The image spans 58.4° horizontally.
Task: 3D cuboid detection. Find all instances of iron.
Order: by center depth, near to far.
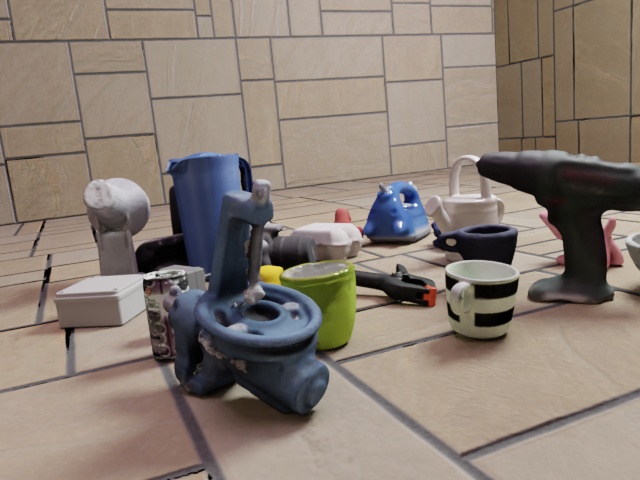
[{"bbox_3d":[0.194,-0.077,1.351,0.118,0.141,0.259,1,12,30],"label":"iron"}]

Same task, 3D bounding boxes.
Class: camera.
[{"bbox_3d":[-0.083,0.022,1.064,0.136,0.101,0.143,-3,11,15],"label":"camera"}]

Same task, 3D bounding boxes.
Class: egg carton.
[{"bbox_3d":[0.011,0.004,1.201,0.149,0.069,0.107,1,12,33],"label":"egg carton"}]

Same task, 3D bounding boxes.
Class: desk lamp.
[{"bbox_3d":[-0.391,-0.012,1.092,0.118,0.213,0.203,-7,10,-7],"label":"desk lamp"}]

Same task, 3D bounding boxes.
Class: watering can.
[{"bbox_3d":[0.274,-0.059,1.064,0.100,0.194,0.173,3,13,39],"label":"watering can"}]

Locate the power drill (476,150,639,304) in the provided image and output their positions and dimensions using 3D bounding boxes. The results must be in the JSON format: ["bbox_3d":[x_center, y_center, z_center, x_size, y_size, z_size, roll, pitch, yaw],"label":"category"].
[{"bbox_3d":[0.334,-0.023,0.791,0.228,0.208,0.076,0,12,26],"label":"power drill"}]

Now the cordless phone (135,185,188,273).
[{"bbox_3d":[-0.312,-0.020,1.174,0.148,0.185,0.093,-14,14,-40],"label":"cordless phone"}]

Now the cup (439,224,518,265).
[{"bbox_3d":[0.241,0.029,0.872,0.117,0.095,0.092,-1,11,21],"label":"cup"}]

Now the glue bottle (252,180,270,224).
[{"bbox_3d":[-0.137,-0.043,1.246,0.037,0.173,0.077,-15,14,-42],"label":"glue bottle"}]

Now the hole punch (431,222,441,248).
[{"bbox_3d":[0.287,-0.031,1.193,0.101,0.091,0.108,-7,10,-9],"label":"hole punch"}]

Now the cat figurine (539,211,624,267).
[{"bbox_3d":[0.438,-0.017,0.963,0.067,0.118,0.127,-12,12,-33],"label":"cat figurine"}]

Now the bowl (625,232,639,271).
[{"bbox_3d":[0.507,0.032,0.775,0.167,0.075,0.167,-5,10,1],"label":"bowl"}]

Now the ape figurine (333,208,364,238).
[{"bbox_3d":[0.055,-0.027,1.287,0.077,0.092,0.076,1,12,31],"label":"ape figurine"}]

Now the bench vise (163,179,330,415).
[{"bbox_3d":[-0.094,0.053,0.559,0.206,0.220,0.122,-1,11,22],"label":"bench vise"}]

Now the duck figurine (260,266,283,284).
[{"bbox_3d":[-0.063,0.077,0.789,0.105,0.086,0.077,-8,11,-15],"label":"duck figurine"}]
